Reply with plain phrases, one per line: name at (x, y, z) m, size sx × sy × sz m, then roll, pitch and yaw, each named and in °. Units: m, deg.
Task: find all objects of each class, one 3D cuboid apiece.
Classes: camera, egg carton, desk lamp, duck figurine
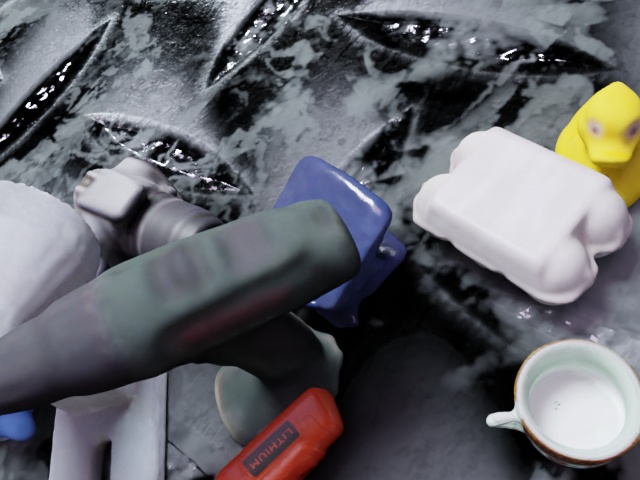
camera at (-0.164, 0.000, 0.523) m, size 0.136 × 0.101 × 0.143 m, roll 20°, pitch 69°, yaw 28°
egg carton at (0.153, -0.020, 0.443) m, size 0.150 × 0.070 × 0.107 m, roll 34°, pitch 77°, yaw 32°
desk lamp at (-0.203, 0.091, 0.416) m, size 0.118 × 0.214 × 0.203 m, roll -16°, pitch 57°, yaw 10°
duck figurine at (0.226, -0.085, 0.445) m, size 0.077 × 0.086 × 0.104 m, roll 6°, pitch 64°, yaw 22°

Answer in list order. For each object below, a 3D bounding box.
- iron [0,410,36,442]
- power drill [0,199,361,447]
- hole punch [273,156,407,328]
iron at (-0.350, 0.084, 0.514) m, size 0.257 × 0.142 × 0.119 m, roll 12°, pitch 66°, yaw 25°
power drill at (-0.069, 0.072, 0.383) m, size 0.229 × 0.209 × 0.075 m, roll -31°, pitch 56°, yaw 0°
hole punch at (0.004, 0.002, 0.469) m, size 0.101 × 0.091 × 0.108 m, roll -46°, pitch 57°, yaw -10°
